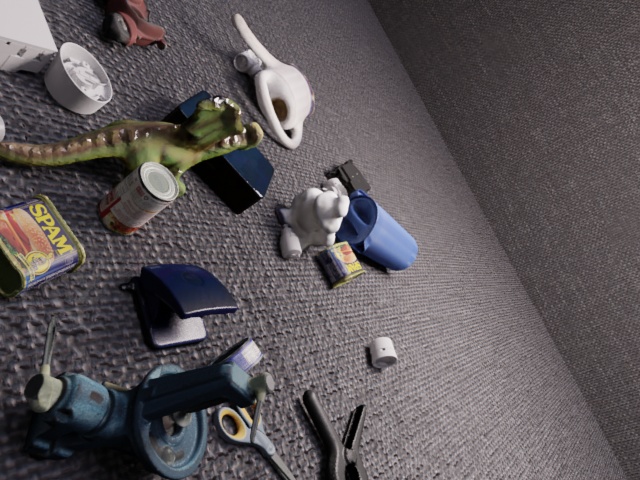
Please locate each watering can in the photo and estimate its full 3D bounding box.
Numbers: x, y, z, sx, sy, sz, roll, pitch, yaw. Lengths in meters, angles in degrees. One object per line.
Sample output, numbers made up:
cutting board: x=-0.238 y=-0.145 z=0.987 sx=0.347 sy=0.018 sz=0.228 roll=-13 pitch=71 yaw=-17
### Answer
watering can: x=-0.110 y=-0.406 z=1.313 sx=0.343 sy=0.103 sz=0.228 roll=70 pitch=25 yaw=-16

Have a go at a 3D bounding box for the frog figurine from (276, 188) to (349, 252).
frog figurine: x=0.003 y=-0.056 z=1.106 sx=0.121 sy=0.158 sz=0.140 roll=26 pitch=41 yaw=-48

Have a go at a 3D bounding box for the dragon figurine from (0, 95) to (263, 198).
dragon figurine: x=-0.229 y=-0.158 z=0.763 sx=0.412 sy=0.240 sz=0.123 roll=-12 pitch=77 yaw=-63
